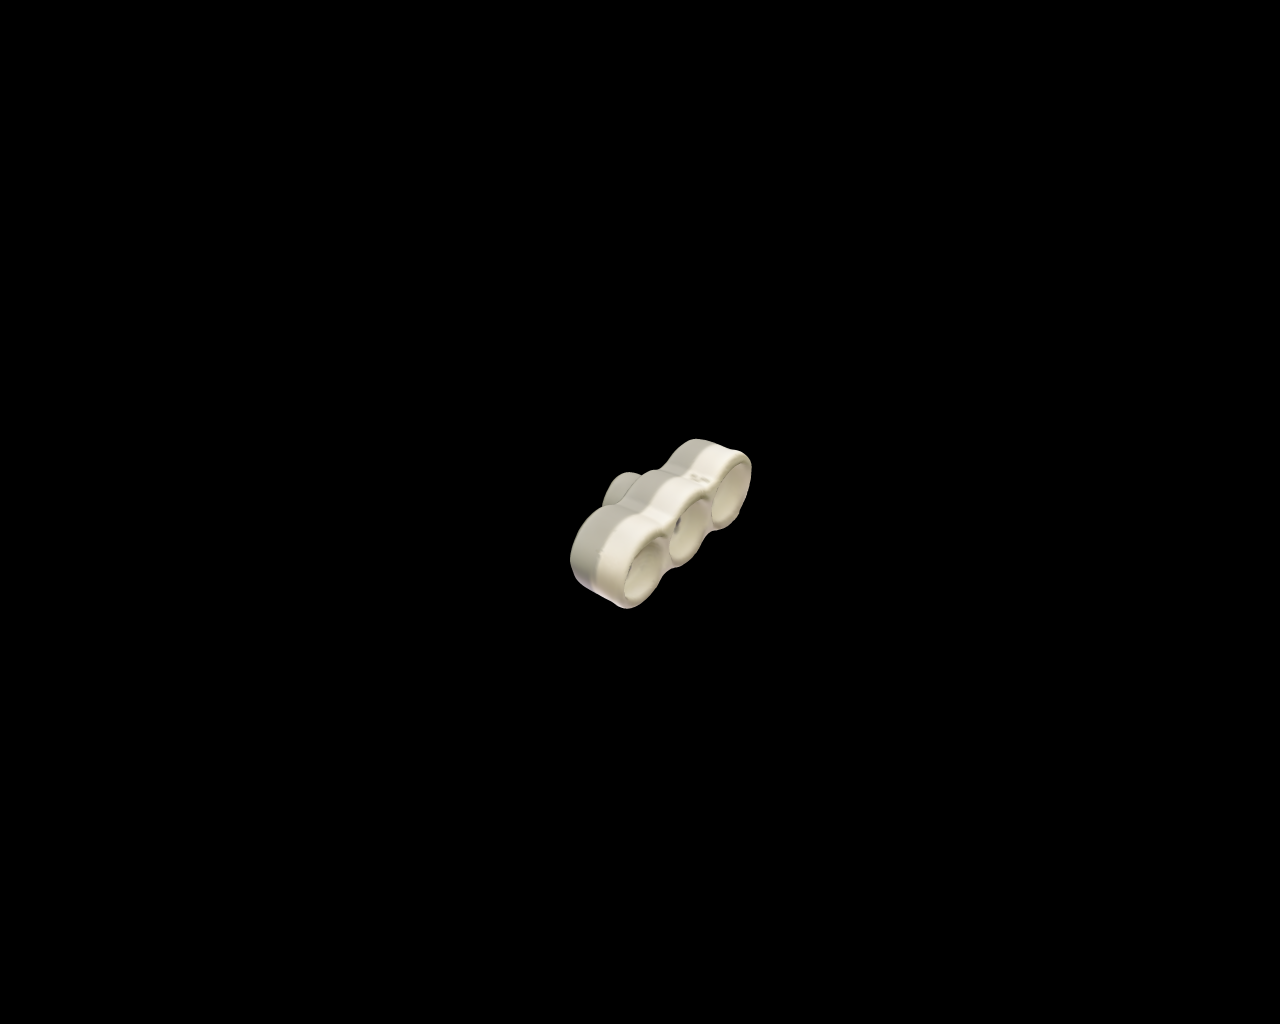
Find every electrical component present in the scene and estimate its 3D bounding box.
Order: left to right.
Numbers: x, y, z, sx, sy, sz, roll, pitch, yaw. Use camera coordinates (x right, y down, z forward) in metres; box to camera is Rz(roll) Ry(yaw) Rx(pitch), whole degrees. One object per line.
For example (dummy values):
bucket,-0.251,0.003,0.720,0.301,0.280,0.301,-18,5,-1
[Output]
electrical component,0.001,-0.003,0.650,0.074,0.052,0.138,25,45,28
